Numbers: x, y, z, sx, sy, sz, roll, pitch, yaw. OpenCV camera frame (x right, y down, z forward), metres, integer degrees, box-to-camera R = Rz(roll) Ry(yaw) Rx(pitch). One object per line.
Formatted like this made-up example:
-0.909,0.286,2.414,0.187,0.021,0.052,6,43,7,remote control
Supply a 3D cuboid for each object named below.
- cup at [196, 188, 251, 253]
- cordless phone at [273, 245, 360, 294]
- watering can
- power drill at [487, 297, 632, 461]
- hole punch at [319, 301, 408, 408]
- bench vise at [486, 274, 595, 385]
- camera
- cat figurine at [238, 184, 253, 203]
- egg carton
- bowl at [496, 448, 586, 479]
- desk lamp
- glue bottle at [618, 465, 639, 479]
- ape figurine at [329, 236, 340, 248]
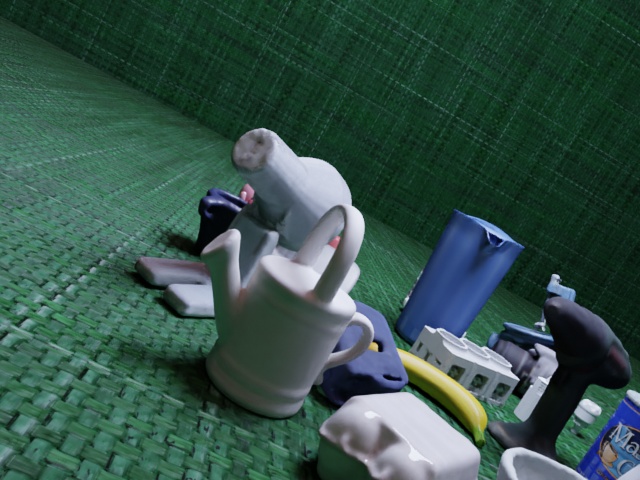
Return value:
-0.146,-0.016,0.824,0.091,0.095,0.118,33,10,25,cup
0.008,0.003,0.900,0.147,0.185,0.094,30,9,7,cordless phone
-0.024,0.051,0.520,0.173,0.194,0.100,21,12,-39,watering can
0.316,0.189,0.753,0.230,0.208,0.075,22,12,-38,power drill
0.046,0.128,0.636,0.109,0.091,0.100,21,12,-42,hole punch
0.471,0.194,1.153,0.207,0.219,0.122,32,10,18,bench vise
0.380,0.231,1.050,0.136,0.101,0.143,31,10,13,camera
-0.132,-0.066,1.060,0.067,0.117,0.128,31,9,10,cat figurine
0.068,0.182,0.482,0.107,0.069,0.151,36,11,34,egg carton
0.211,0.259,0.482,0.167,0.074,0.167,28,9,-5,bowl
-0.074,-0.018,0.682,0.117,0.213,0.204,34,11,28,desk lamp
0.368,0.264,0.618,0.078,0.173,0.037,30,9,8,glue bottle
0.013,0.034,1.037,0.077,0.092,0.076,31,10,14,ape figurine
